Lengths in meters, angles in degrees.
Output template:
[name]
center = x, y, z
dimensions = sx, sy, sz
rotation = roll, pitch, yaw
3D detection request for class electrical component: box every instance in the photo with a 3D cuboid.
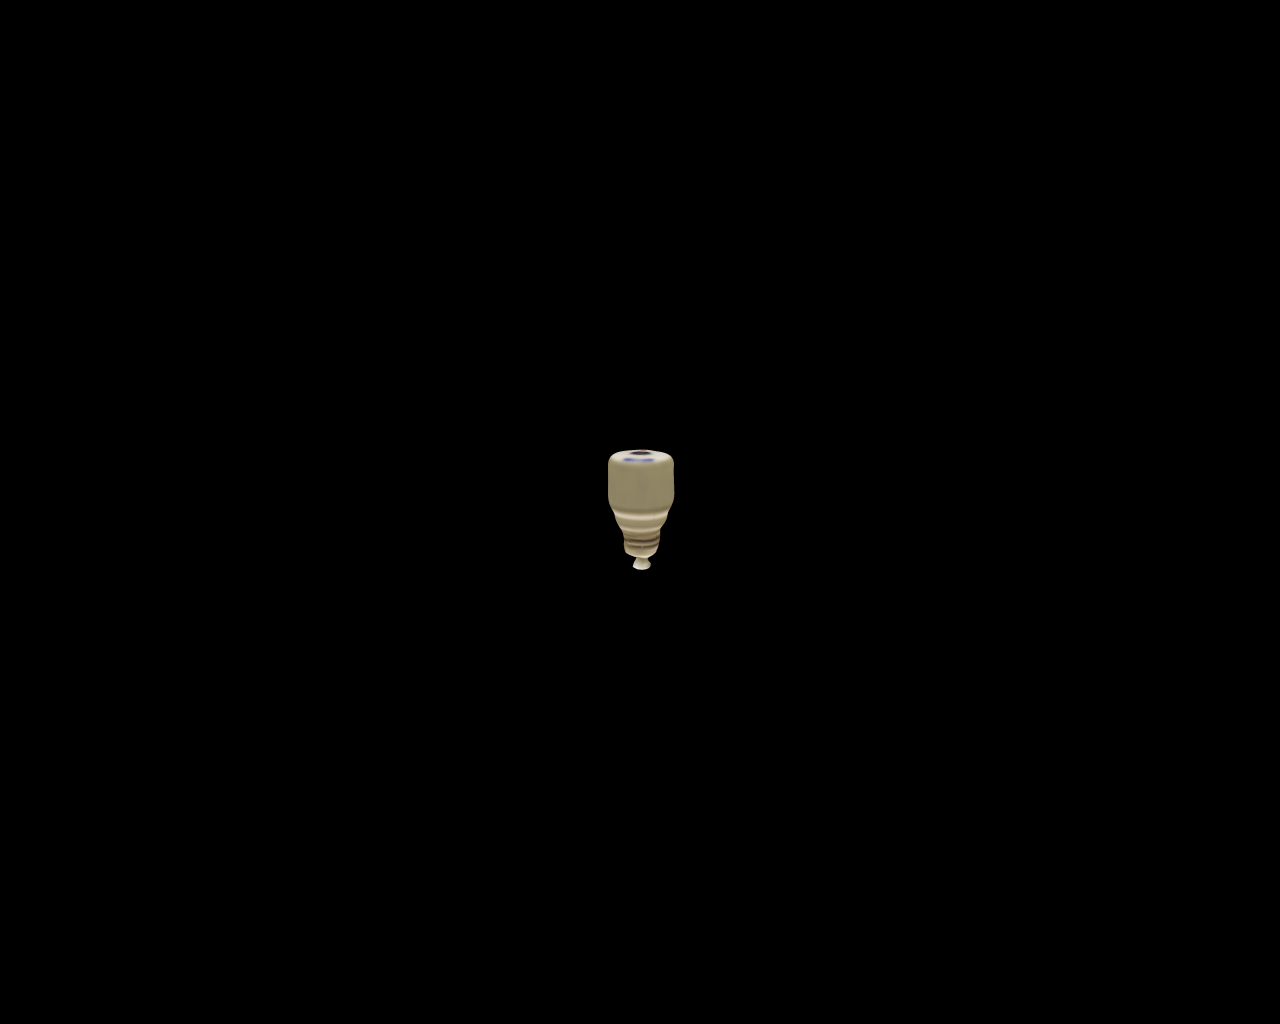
[electrical component]
center = 0.001, -0.003, 0.650
dimensions = 0.040, 0.078, 0.040
rotation = 0, 14, 0
